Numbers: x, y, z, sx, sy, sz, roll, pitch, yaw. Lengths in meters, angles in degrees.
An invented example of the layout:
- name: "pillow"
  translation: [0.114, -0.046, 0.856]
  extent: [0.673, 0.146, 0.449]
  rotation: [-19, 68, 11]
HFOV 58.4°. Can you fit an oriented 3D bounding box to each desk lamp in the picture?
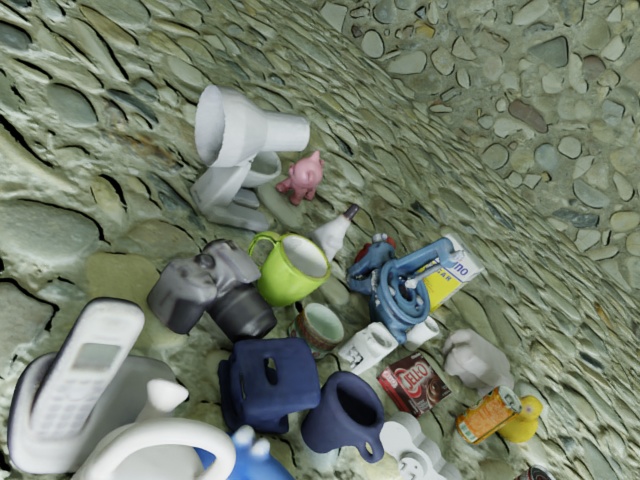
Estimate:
- name: "desk lamp"
  translation: [-0.126, -0.133, 0.926]
  extent: [0.204, 0.213, 0.117]
  rotation: [12, 39, -44]

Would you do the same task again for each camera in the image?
- name: "camera"
  translation: [-0.124, 0.075, 0.753]
  extent: [0.136, 0.100, 0.143]
  rotation: [48, 28, 11]

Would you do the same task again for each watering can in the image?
- name: "watering can"
  translation: [-0.143, 0.192, 0.459]
  extent: [0.101, 0.193, 0.172]
  rotation: [14, 38, -42]

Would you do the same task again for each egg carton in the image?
- name: "egg carton"
  translation: [0.305, 0.240, 1.104]
  extent: [0.150, 0.069, 0.107]
  rotation: [35, 28, -13]

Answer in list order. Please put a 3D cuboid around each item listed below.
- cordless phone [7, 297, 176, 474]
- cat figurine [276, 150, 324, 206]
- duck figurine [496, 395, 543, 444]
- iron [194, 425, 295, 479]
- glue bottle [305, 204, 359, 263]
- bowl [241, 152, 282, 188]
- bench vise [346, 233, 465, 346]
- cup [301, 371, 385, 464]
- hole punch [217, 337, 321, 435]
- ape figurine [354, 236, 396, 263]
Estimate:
- name: "cordless phone"
  translation: [-0.181, 0.126, 0.514]
  extent: [0.148, 0.185, 0.094]
  rotation: [13, 39, -43]
- name: "cat figurine"
  translation: [-0.025, -0.133, 1.160]
  extent: [0.067, 0.117, 0.128]
  rotation: [43, 27, 3]
- name: "duck figurine"
  translation: [0.373, 0.322, 1.057]
  extent: [0.105, 0.086, 0.077]
  rotation: [28, 31, -25]
- name: "iron"
  translation: [-0.056, 0.263, 0.528]
  extent: [0.119, 0.141, 0.258]
  rotation: [1, 48, -52]
- name: "glue bottle"
  translation: [0.009, 0.003, 0.949]
  extent: [0.037, 0.173, 0.078]
  rotation: [22, 33, -34]
- name: "bowl"
  translation: [-0.158, -0.151, 1.061]
  extent: [0.168, 0.074, 0.167]
  rotation: [31, 29, -20]
- name: "bench vise"
  translation: [0.142, 0.050, 1.004]
  extent: [0.122, 0.219, 0.207]
  rotation: [5, 45, -49]
- name: "cup"
  translation: [0.027, 0.238, 0.720]
  extent: [0.092, 0.094, 0.117]
  rotation: [7, 43, -48]
- name: "hole punch"
  translation: [-0.063, 0.173, 0.701]
  extent: [0.101, 0.091, 0.108]
  rotation: [21, 34, -34]
- name: "ape figurine"
  translation: [0.116, 0.031, 1.135]
  extent: [0.076, 0.092, 0.077]
  rotation: [9, 41, -46]
